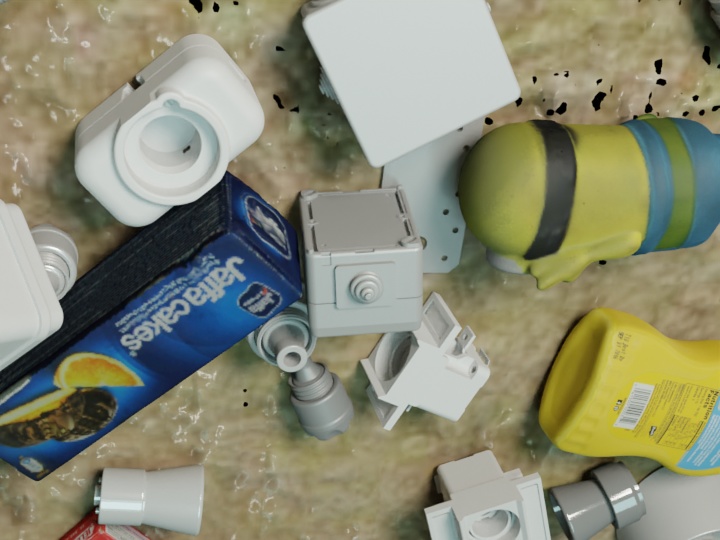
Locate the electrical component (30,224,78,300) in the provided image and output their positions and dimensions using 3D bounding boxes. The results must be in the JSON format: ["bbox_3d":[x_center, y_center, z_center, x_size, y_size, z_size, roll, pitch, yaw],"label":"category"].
[{"bbox_3d":[-0.169,0.001,0.575,0.035,0.061,0.035,-6,119,-11],"label":"electrical component"}]

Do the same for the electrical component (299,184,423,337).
[{"bbox_3d":[0.000,0.000,0.596,0.062,0.096,0.061,-4,118,-4],"label":"electrical component"}]

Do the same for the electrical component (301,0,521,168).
[{"bbox_3d":[0.024,-0.116,0.567,0.100,0.048,0.099,-26,115,2],"label":"electrical component"}]

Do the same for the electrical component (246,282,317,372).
[{"bbox_3d":[-0.044,0.036,0.625,0.048,0.062,0.048,-6,118,-11],"label":"electrical component"}]

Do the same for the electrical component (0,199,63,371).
[{"bbox_3d":[-0.212,0.021,0.541,0.113,0.078,0.057,-31,168,31],"label":"electrical component"}]

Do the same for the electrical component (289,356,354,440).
[{"bbox_3d":[-0.028,0.074,0.665,0.035,0.035,0.061,-23,118,-2],"label":"electrical component"}]

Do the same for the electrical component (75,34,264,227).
[{"bbox_3d":[-0.099,-0.071,0.557,0.095,0.059,0.053,-37,120,6],"label":"electrical component"}]

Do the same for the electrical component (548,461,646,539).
[{"bbox_3d":[0.167,0.164,0.756,0.055,0.045,0.045,-23,120,-3],"label":"electrical component"}]

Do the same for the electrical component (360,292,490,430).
[{"bbox_3d":[0.042,0.061,0.672,0.064,0.042,0.081,25,109,-26],"label":"electrical component"}]

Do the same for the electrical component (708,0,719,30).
[{"bbox_3d":[0.216,-0.154,0.605,0.040,0.040,0.078,-41,119,8],"label":"electrical component"}]

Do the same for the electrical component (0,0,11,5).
[{"bbox_3d":[-0.185,-0.206,0.437,0.060,0.105,0.186,-23,120,-2],"label":"electrical component"}]

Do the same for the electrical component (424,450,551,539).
[{"bbox_3d":[0.089,0.190,0.739,0.079,0.063,0.121,-17,120,-5],"label":"electrical component"}]

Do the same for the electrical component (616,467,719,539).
[{"bbox_3d":[0.243,0.196,0.795,0.099,0.064,0.099,-8,133,-9],"label":"electrical component"}]

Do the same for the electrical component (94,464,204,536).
[{"bbox_3d":[-0.132,0.142,0.671,0.065,0.044,0.044,5,115,-12],"label":"electrical component"}]
